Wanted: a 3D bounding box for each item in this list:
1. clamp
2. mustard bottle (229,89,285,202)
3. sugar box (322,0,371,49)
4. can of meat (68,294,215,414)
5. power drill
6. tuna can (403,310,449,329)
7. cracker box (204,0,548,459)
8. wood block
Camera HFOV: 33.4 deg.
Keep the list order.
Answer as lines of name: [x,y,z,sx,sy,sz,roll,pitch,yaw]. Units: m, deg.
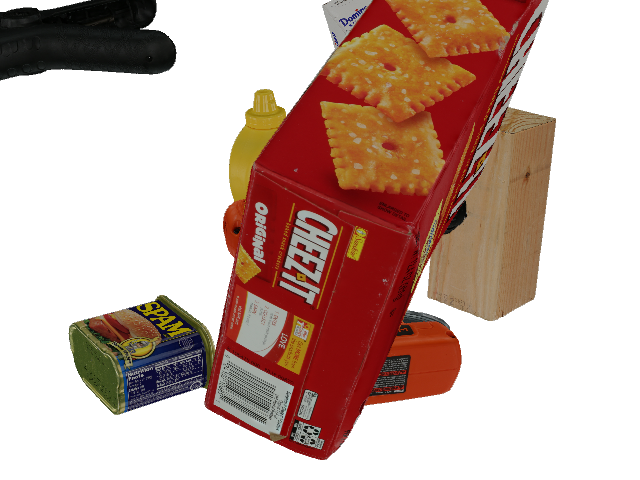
clamp: [-0.172,-0.124,0.649,0.171,0.039,0.120,-2,22,-4]
mustard bottle: [-0.051,-0.061,1.099,0.058,0.192,0.096,17,32,38]
sugar box: [0.064,-0.131,0.907,0.048,0.176,0.093,-26,-40,-4]
can of meat: [-0.145,0.091,0.860,0.083,0.057,0.102,-15,26,-31]
power drill: [0.034,0.027,0.741,0.184,0.057,0.188,-8,39,-9]
tuna can: [0.071,0.090,0.951,0.086,0.034,0.086,2,14,-1]
cracker box: [0.032,-0.028,0.492,0.072,0.164,0.213,25,48,9]
wood block: [0.182,-0.032,1.142,0.090,0.206,0.090,20,28,38]
